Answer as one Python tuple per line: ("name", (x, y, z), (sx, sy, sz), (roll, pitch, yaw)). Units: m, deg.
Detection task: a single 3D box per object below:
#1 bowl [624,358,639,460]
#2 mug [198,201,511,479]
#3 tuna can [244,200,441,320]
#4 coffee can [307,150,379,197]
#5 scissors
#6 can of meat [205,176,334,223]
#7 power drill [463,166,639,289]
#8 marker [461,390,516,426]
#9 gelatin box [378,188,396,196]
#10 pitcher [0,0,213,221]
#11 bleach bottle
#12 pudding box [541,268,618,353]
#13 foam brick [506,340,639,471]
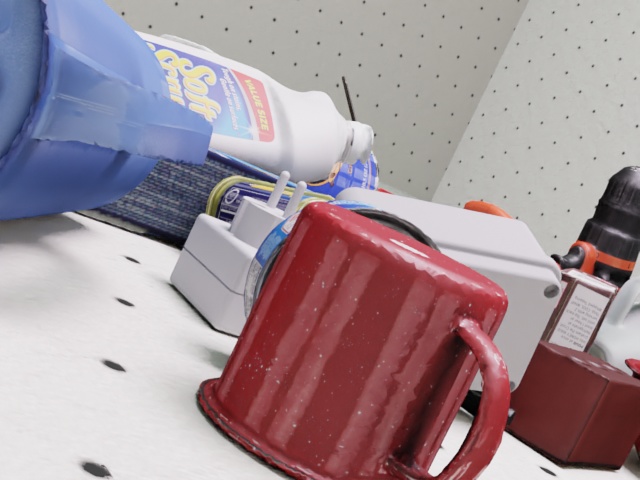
("bowl", (0.249, 0.133, 0.648), (0.162, 0.055, 0.162), (25, 6, -3))
("mug", (0.021, 0.042, 0.374), (0.093, 0.081, 0.117), (21, 8, -37))
("tuna can", (0.011, 0.026, 0.450), (0.086, 0.086, 0.034), (24, 4, -15))
("coffee can", (-0.031, -0.065, 0.974), (0.140, 0.103, 0.103), (21, 8, -38))
("scissors", (0.052, -0.063, 1.110), (0.016, 0.202, 0.096), (-15, 32, 2))
("can of meat", (-0.004, 0.001, 0.623), (0.101, 0.057, 0.084), (11, 3, -37))
("power drill", (0.185, 0.018, 0.856), (0.187, 0.184, 0.057), (8, 15, -38))
("marker", (0.051, 0.067, 0.579), (0.121, 0.020, 0.020), (28, 7, 25))
("gelatin box", (0.080, -0.003, 1.047), (0.089, 0.030, 0.073), (61, -9, -23))
("pitcher", (-0.133, -0.065, 0.464), (0.149, 0.145, 0.242), (60, 5, 2))
("bleach bottle", (-0.086, -0.093, 0.738), (0.250, 0.102, 0.068), (8, -31, -15))
("pudding box", (0.163, 0.066, 0.714), (0.039, 0.090, 0.113), (26, 6, 18))
("foam brick", (0.140, 0.090, 0.587), (0.053, 0.051, 0.078), (30, 8, 38))
